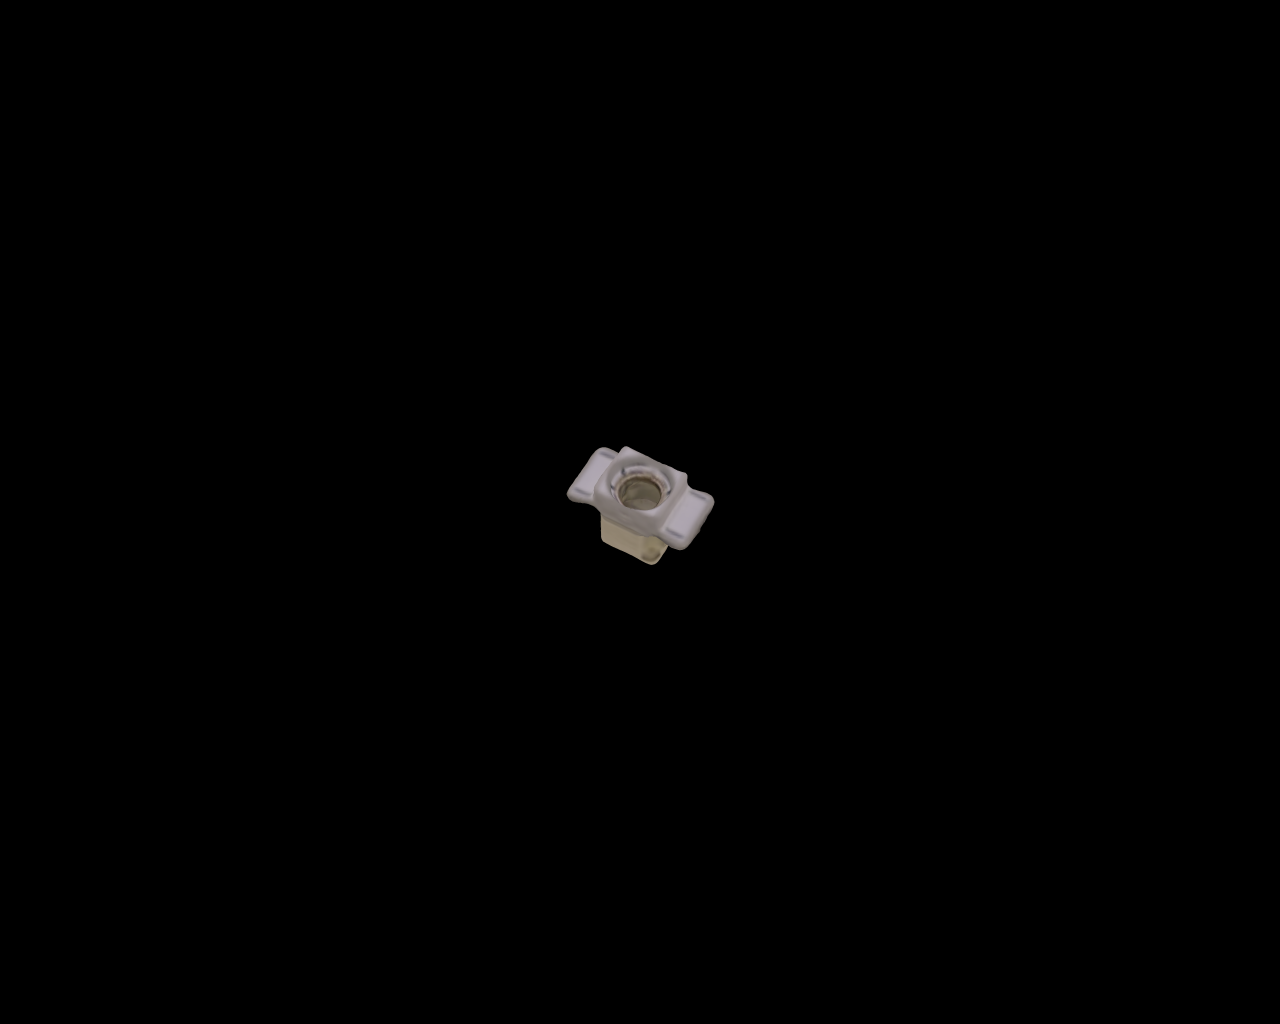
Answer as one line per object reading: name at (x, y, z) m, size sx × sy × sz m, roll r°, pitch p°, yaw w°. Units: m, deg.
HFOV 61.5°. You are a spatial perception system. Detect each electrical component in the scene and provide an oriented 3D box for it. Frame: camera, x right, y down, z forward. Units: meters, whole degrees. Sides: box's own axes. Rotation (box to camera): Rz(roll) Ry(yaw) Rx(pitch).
electrical component at (0.001, -0.003, 0.650) m, size 0.081 × 0.042 × 0.063 m, roll 26°, pitch -30°, yaw 17°
